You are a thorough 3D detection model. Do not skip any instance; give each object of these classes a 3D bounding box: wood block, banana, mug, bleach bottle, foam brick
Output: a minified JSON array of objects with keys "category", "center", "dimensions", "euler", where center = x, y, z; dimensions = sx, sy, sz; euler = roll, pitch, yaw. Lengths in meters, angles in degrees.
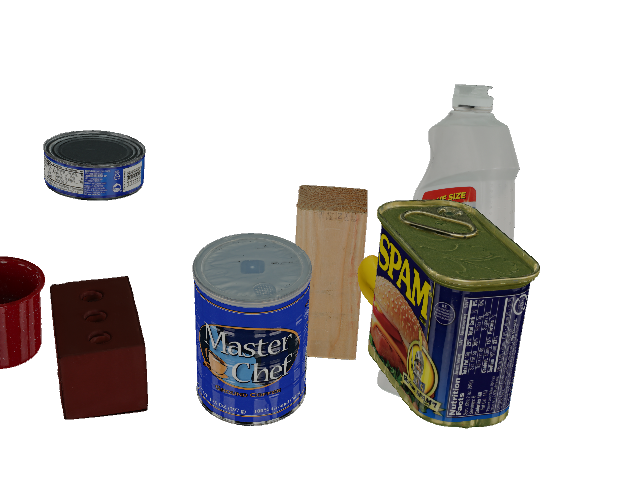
[{"category":"wood block","center":[0.010,0.041,1.388],"dimensions":[0.090,0.206,0.091],"euler":[4,23,0]},{"category":"banana","center":[0.086,0.063,1.175],"dimensions":[0.069,0.037,0.198],"euler":[4,20,-36]},{"category":"mug","center":[-0.322,0.080,1.053],"dimensions":[0.093,0.081,0.117],"euler":[8,30,4]},{"category":"bleach bottle","center":[0.104,0.003,0.841],"dimensions":[0.067,0.251,0.103],"euler":[-6,14,-43]},{"category":"foam brick","center":[-0.141,0.067,0.674],"dimensions":[0.053,0.051,0.078],"euler":[-6,34,-16]}]

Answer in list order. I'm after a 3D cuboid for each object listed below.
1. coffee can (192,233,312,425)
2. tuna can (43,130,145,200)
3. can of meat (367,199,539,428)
[{"category":"coffee can","center":[-0.061,0.079,0.953],"dimensions":[0.103,0.140,0.103],"euler":[2,34,-1]},{"category":"tuna can","center":[-0.194,-0.065,0.916],"dimensions":[0.086,0.034,0.086],"euler":[5,24,-3]},{"category":"can of meat","center":[0.063,0.036,0.548],"dimensions":[0.057,0.084,0.102],"euler":[-3,24,-18]}]
